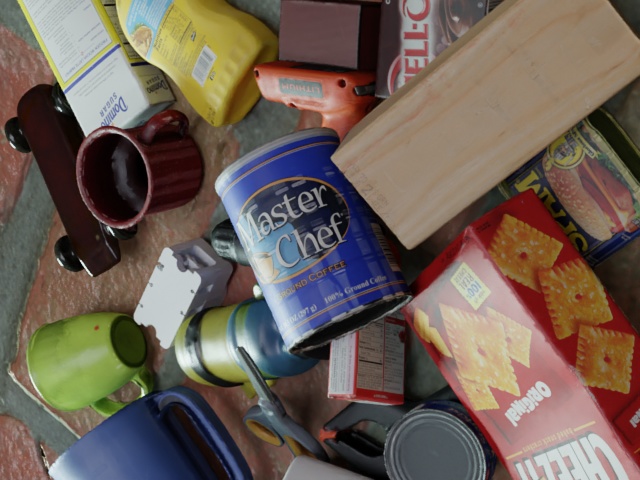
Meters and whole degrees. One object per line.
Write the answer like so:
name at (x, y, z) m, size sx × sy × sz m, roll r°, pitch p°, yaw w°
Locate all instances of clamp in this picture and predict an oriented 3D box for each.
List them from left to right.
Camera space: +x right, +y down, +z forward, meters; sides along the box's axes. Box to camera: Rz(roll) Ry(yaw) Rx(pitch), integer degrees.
clamp at (0.079, 0.158, 0.901) m, size 0.172 × 0.039 × 0.120 m, roll 8°, pitch 97°, yaw 28°

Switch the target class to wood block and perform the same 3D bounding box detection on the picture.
wood block at (0.118, -0.097, 0.743) m, size 0.206 × 0.090 × 0.090 m, roll -38°, pitch 97°, yaw 21°

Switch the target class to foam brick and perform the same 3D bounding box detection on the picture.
foam brick at (0.012, -0.167, 0.857) m, size 0.078 × 0.052 × 0.051 m, roll 13°, pitch 108°, yaw 32°

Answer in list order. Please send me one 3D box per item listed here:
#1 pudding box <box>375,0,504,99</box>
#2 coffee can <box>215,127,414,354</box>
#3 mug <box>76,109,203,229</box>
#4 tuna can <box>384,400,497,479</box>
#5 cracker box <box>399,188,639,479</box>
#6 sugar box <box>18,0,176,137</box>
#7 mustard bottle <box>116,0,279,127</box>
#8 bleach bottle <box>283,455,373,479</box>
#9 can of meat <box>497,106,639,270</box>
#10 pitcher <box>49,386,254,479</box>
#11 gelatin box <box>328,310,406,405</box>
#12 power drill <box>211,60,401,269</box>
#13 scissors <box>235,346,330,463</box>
pudding box at (0.091, -0.158, 0.814) m, size 0.090 × 0.039 × 0.113 m, roll 14°, pitch 110°, yaw 30°
coffee can at (-0.005, 0.001, 0.800) m, size 0.103 × 0.102 × 0.140 m, roll -33°, pitch 75°, yaw 35°
mug at (-0.157, -0.072, 0.977) m, size 0.093 × 0.081 × 0.117 m, roll 43°, pitch 121°, yaw 18°
tuna can at (0.097, 0.172, 0.852) m, size 0.086 × 0.033 × 0.086 m, roll 5°, pitch 100°, yaw 26°
cracker box at (0.157, 0.092, 0.768) m, size 0.214 × 0.072 × 0.164 m, roll 57°, pitch 156°, yaw 10°
sugar box at (-0.214, -0.185, 1.013) m, size 0.094 × 0.048 × 0.176 m, roll -29°, pitch 88°, yaw 36°
mustard bottle at (-0.125, -0.193, 0.940) m, size 0.192 × 0.058 × 0.096 m, roll 44°, pitch 127°, yaw 18°
bleach bottle at (0.089, 0.256, 0.895) m, size 0.251 × 0.068 × 0.102 m, roll 12°, pitch 145°, yaw 24°
can of meat at (0.191, -0.035, 0.766) m, size 0.084 × 0.057 × 0.102 m, roll -41°, pitch 78°, yaw 32°
pitcher at (-0.131, 0.268, 1.021) m, size 0.243 × 0.144 × 0.149 m, roll 51°, pitch 154°, yaw 9°
gelatin box at (0.039, 0.088, 0.872) m, size 0.030 × 0.073 × 0.089 m, roll -7°, pitch 75°, yaw 35°
power drill at (-0.016, -0.055, 0.902) m, size 0.185 × 0.057 × 0.188 m, roll 9°, pitch 109°, yaw 29°
scissors at (-0.054, 0.141, 0.929) m, size 0.096 × 0.016 × 0.201 m, roll 12°, pitch 147°, yaw 41°
